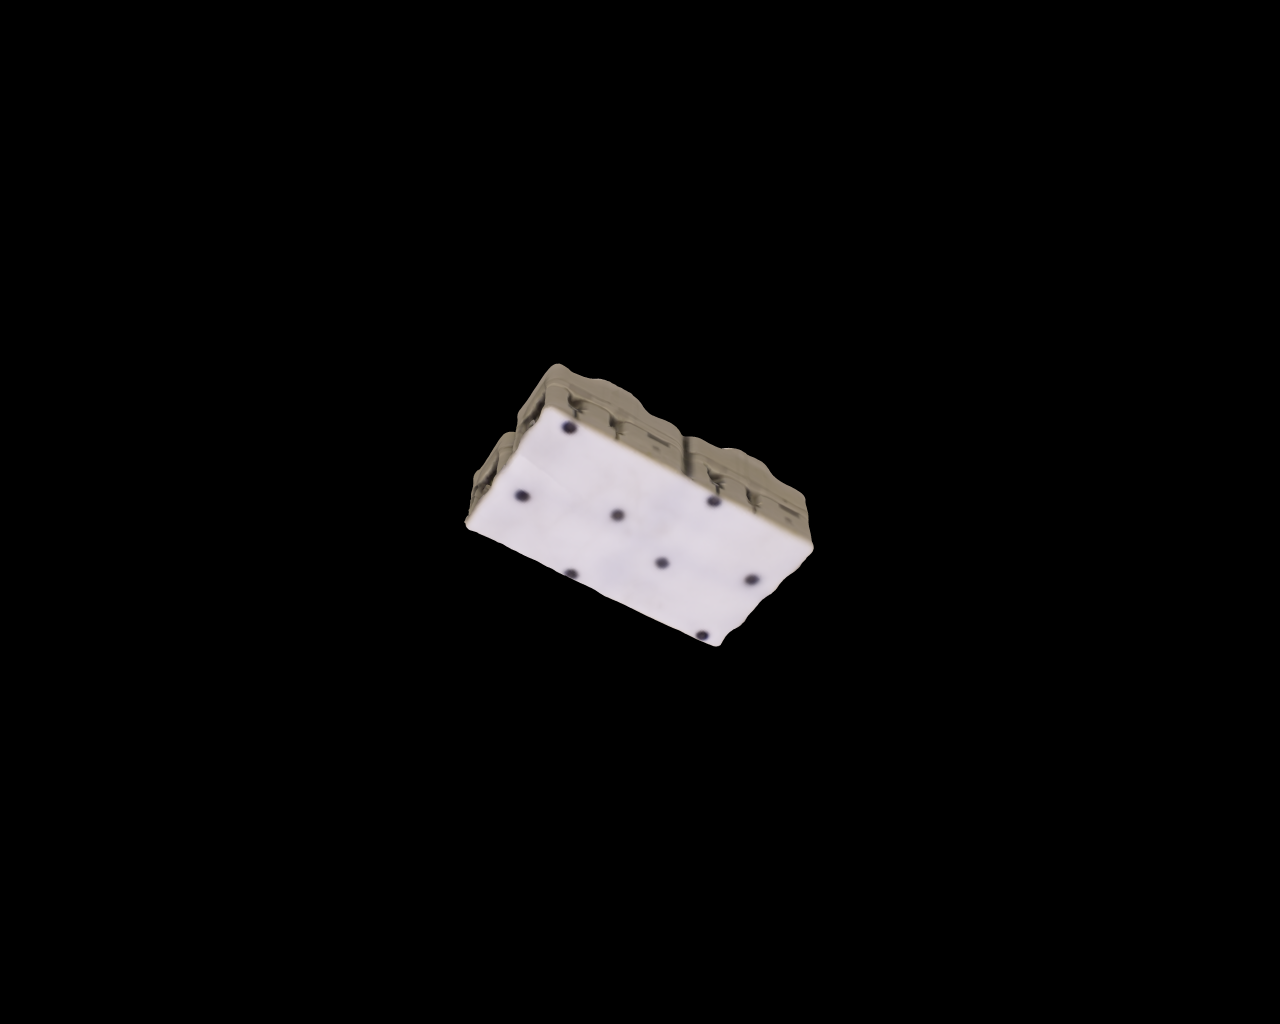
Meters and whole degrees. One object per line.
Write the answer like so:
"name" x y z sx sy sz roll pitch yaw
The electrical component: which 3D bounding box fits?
"electrical component" 0.001 -0.003 0.650 0.186 0.105 0.060 27 33 -19
